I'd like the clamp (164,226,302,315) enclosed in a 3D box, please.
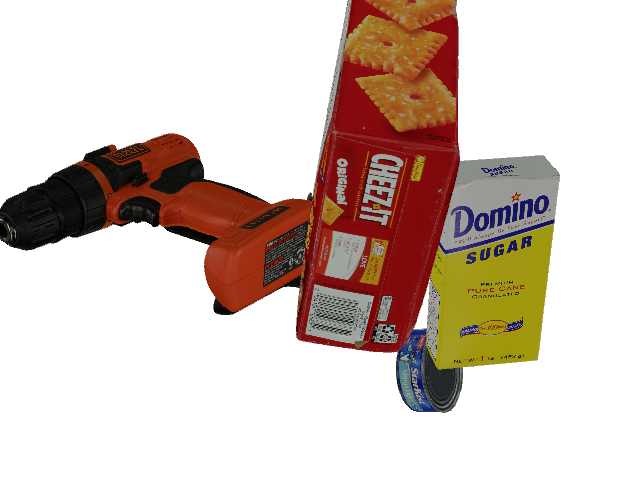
[{"bbox_3d":[-0.032,0.022,0.993,0.209,0.036,0.165,5,29,-22],"label":"clamp"}]

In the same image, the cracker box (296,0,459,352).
[{"bbox_3d":[0.038,-0.065,0.640,0.072,0.164,0.213,9,45,0],"label":"cracker box"}]

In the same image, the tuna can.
[{"bbox_3d":[0.110,0.131,1.081,0.034,0.086,0.086,-6,-3,33],"label":"tuna can"}]

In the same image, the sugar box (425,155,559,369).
[{"bbox_3d":[0.140,0.020,0.881,0.093,0.176,0.048,-5,30,-9],"label":"sugar box"}]

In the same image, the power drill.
[{"bbox_3d":[-0.110,-0.015,0.765,0.188,0.057,0.184,25,36,30],"label":"power drill"}]
